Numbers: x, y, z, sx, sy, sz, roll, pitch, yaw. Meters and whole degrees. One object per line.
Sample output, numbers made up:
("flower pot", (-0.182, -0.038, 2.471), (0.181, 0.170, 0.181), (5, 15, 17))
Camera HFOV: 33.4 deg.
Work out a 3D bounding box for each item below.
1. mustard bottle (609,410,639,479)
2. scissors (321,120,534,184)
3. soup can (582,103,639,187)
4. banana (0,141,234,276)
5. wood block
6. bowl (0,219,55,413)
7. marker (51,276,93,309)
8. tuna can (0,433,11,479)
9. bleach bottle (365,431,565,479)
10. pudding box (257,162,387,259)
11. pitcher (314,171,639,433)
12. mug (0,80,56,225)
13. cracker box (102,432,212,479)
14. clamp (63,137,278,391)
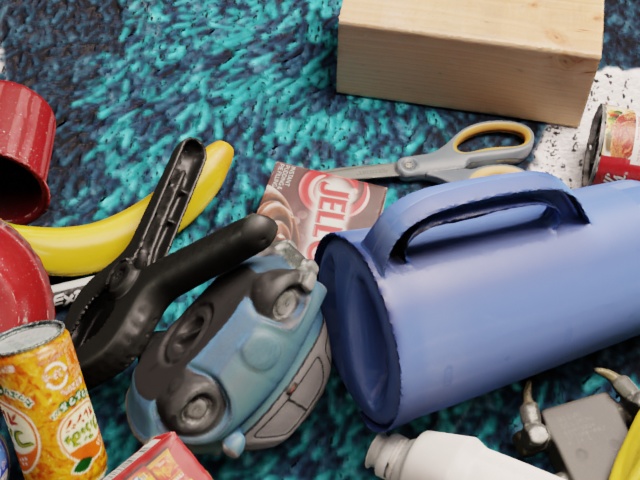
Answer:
("mustard bottle", (0.284, 0.170, 0.669), (0.191, 0.058, 0.096), (29, 77, 1))
("scissors", (0.085, -0.044, 0.848), (0.201, 0.016, 0.096), (-18, 58, -11))
("soup can", (0.262, -0.065, 0.830), (0.102, 0.068, 0.068), (10, 57, 6))
("banana", (-0.149, -0.016, 0.804), (0.197, 0.069, 0.037), (-19, 25, -21))
("wood block", (0.122, -0.169, 0.885), (0.206, 0.091, 0.090), (9, 57, 6))
("bowl", (-0.252, 0.053, 0.709), (0.161, 0.055, 0.162), (0, 90, -26))
("marker", (-0.185, 0.039, 0.792), (0.121, 0.020, 0.020), (-12, 58, -8))
("tuna can", (-0.244, 0.147, 0.680), (0.086, 0.086, 0.033), (4, 21, 2))
("bleach bottle", (0.143, 0.188, 0.659), (0.251, 0.102, 0.068), (23, 52, 23))
("pudding box", (-0.005, 0.001, 0.804), (0.090, 0.039, 0.113), (13, 58, 7))
("pitcher", (0.126, 0.027, 0.715), (0.242, 0.149, 0.145), (-14, 91, -19))
("mug", (-0.260, -0.071, 0.818), (0.117, 0.093, 0.081), (15, 50, -18))
("cracker box", (-0.082, 0.240, 0.587), (0.164, 0.072, 0.213), (-39, 90, -21))
("clamp", (-0.118, 0.032, 0.729), (0.210, 0.036, 0.165), (-53, 33, -2))
